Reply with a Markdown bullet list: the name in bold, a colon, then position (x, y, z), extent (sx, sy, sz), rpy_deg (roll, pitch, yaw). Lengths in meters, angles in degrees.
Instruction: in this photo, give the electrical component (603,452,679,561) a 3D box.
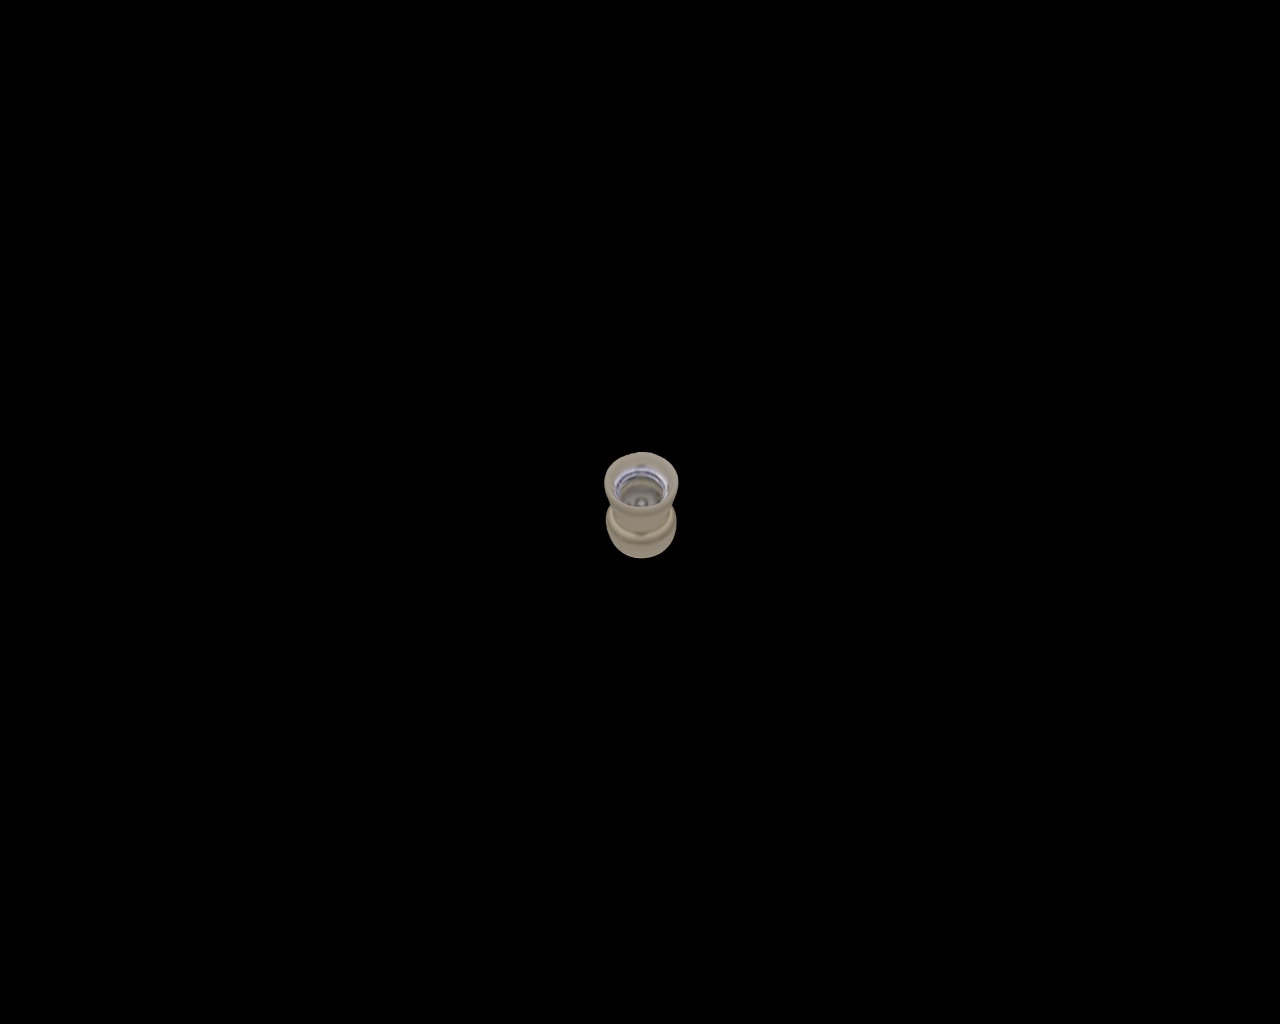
- **electrical component**: position (0.001, -0.003, 0.650), extent (0.045, 0.045, 0.055), rpy_deg (0, -37, 0)
